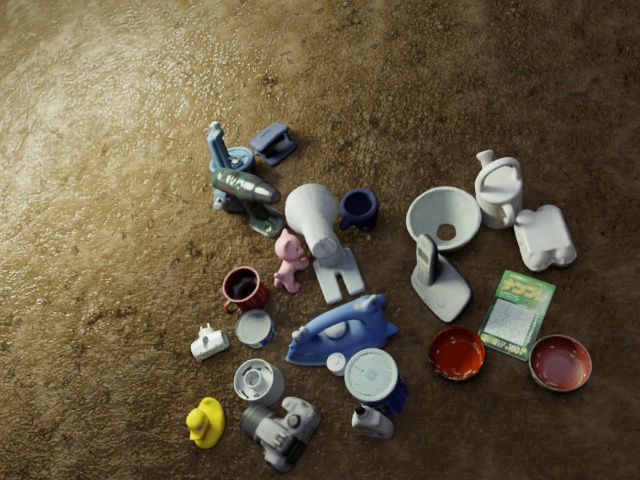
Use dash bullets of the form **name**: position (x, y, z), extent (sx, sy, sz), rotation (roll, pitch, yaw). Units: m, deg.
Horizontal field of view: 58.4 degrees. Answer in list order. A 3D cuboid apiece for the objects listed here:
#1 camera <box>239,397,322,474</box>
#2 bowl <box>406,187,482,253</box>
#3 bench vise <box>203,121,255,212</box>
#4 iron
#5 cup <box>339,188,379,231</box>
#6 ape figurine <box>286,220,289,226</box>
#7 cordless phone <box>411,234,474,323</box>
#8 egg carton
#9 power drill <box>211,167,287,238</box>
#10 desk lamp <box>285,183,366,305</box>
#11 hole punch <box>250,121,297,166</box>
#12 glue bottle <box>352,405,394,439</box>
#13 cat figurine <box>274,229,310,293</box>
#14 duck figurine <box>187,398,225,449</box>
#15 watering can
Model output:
- **camera**: position (-0.091, 0.377, 1.171), extent (0.136, 0.101, 0.143), rotation (25, 71, 28)
- **bowl**: position (0.285, -0.034, 1.310), extent (0.167, 0.075, 0.167), rotation (-8, 59, 13)
- **bench vise**: position (-0.233, -0.186, 1.477), extent (0.121, 0.220, 0.207), rotation (-14, 57, 10)
- **iron**: position (0.027, 0.190, 1.219), extent (0.258, 0.142, 0.118), rotation (-23, 56, 3)
- **cup**: position (0.094, -0.053, 1.369), extent (0.091, 0.095, 0.118), rotation (31, 73, 30)
- **ape figurine**: position (-0.058, -0.072, 1.430), extent (0.076, 0.092, 0.077), rotation (-32, 56, -2)
- **cordless phone**: position (0.249, 0.075, 1.190), extent (0.094, 0.185, 0.147), rotation (-38, 57, -6)
- **egg carton**: position (0.480, -0.005, 1.233), extent (0.107, 0.069, 0.150), rotation (-13, 58, 10)
- **power drill**: position (-0.156, -0.094, 1.405), extent (0.228, 0.209, 0.076), rotation (25, 71, 29)
- **desk lamp**: position (0.012, 0.005, 1.290), extent (0.118, 0.214, 0.203), rotation (-24, 56, 4)
- **hole punch**: position (-0.137, -0.276, 1.577), extent (0.109, 0.091, 0.100), rotation (-40, 57, -8)
- **glue bottle**: position (0.091, 0.341, 1.091), extent (0.078, 0.173, 0.037), rotation (5, 62, 21)
- **cat figurine**: position (-0.078, 0.044, 1.353), extent (0.067, 0.118, 0.128), rotation (10, 64, 23)
- **duck figurine**: position (-0.252, 0.387, 1.226), extent (0.077, 0.086, 0.104), rotation (-4, 60, 16)
- **watering can**: position (0.386, -0.119, 1.255), extent (0.101, 0.194, 0.172), rotation (-36, 56, -5)
